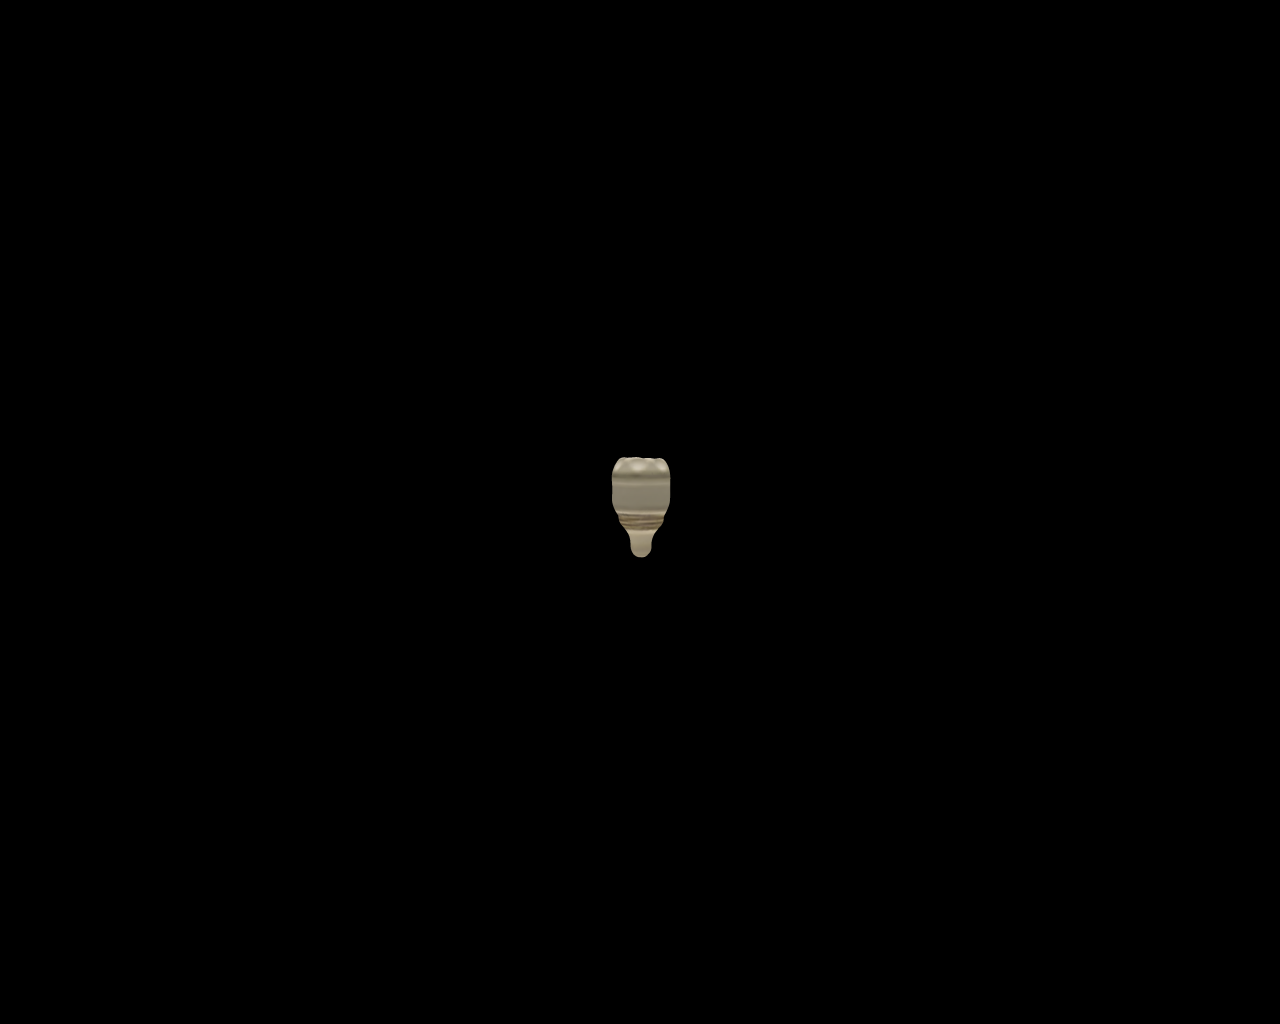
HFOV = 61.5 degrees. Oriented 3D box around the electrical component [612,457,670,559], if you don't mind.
[{"bbox_3d":[0.001,-0.003,0.650,0.035,0.061,0.035,0,3,0],"label":"electrical component"}]
